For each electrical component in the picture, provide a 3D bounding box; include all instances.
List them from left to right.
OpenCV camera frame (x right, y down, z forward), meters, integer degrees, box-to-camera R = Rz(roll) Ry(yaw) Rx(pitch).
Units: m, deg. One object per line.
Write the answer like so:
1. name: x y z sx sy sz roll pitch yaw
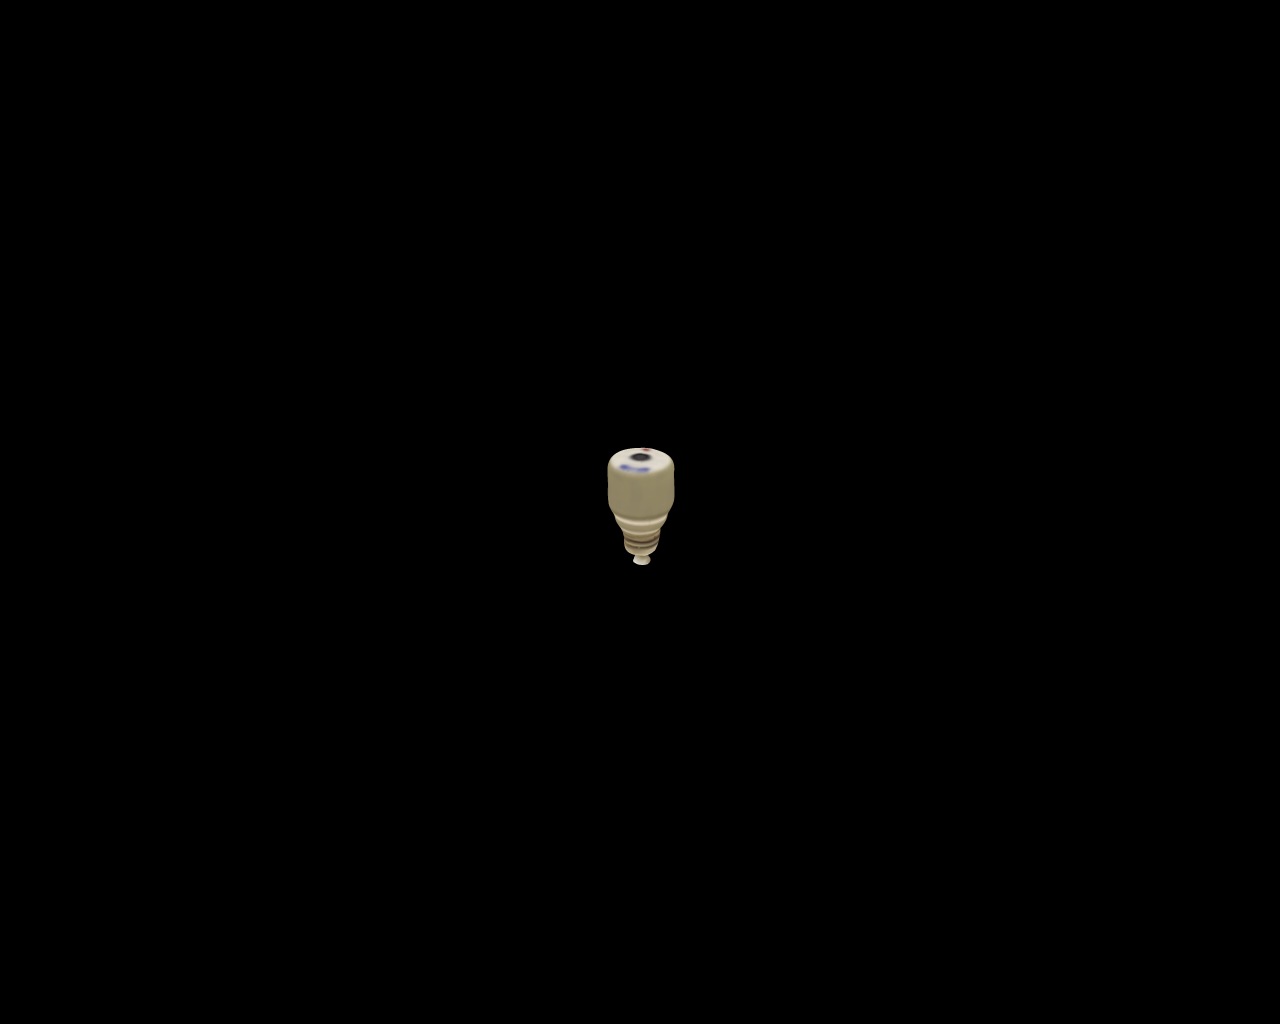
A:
1. electrical component: 0.001 -0.003 0.650 0.040 0.078 0.040 0 27 0
